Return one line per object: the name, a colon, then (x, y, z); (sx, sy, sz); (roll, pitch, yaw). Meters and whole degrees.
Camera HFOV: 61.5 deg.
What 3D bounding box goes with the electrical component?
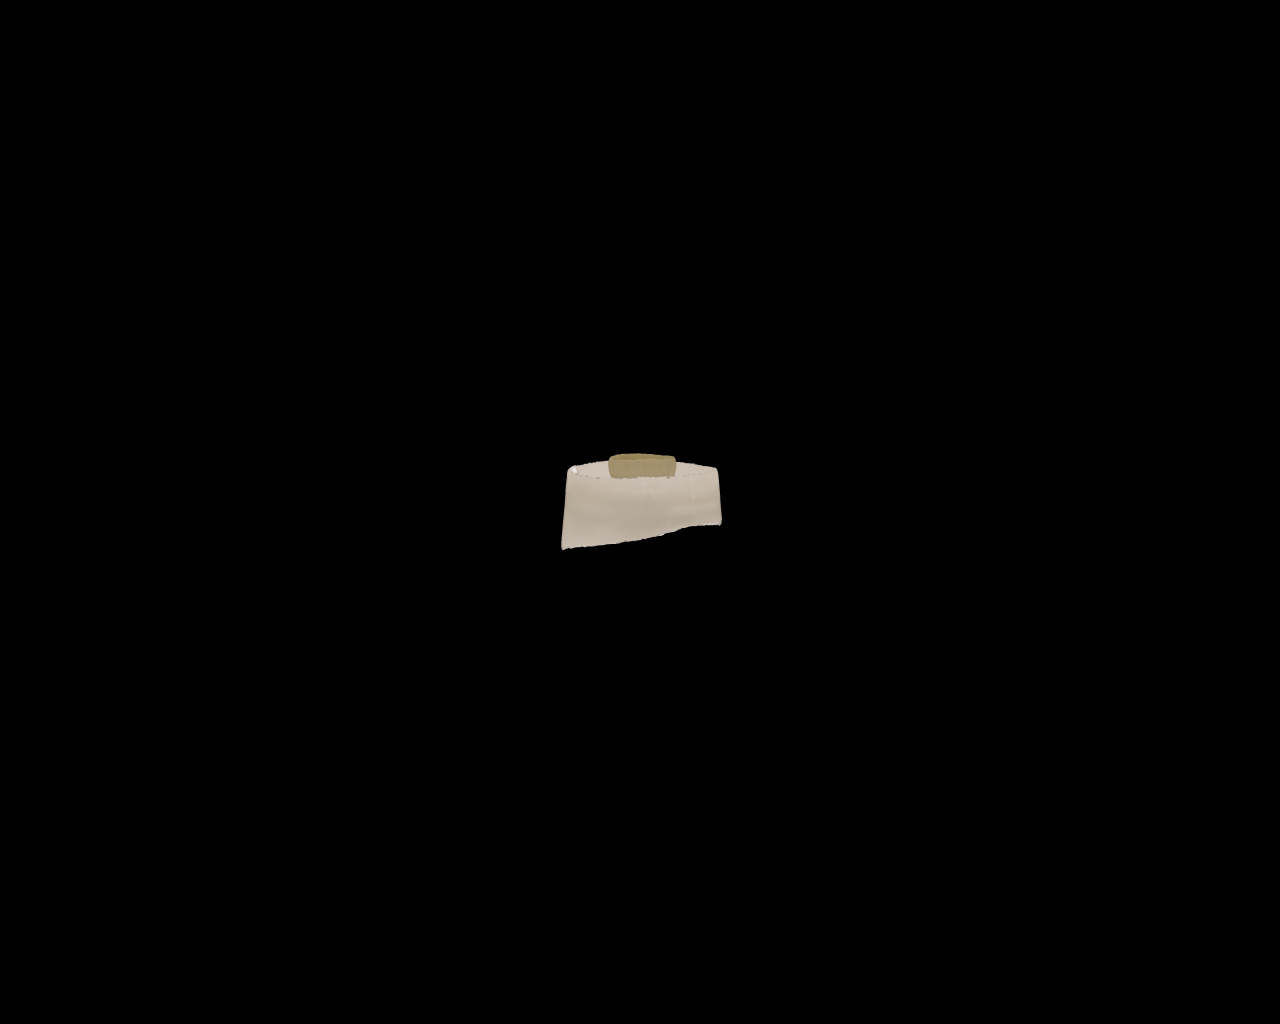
electrical component: (0.001, -0.003, 0.650); (0.099, 0.064, 0.099); (0, 10, 0)
